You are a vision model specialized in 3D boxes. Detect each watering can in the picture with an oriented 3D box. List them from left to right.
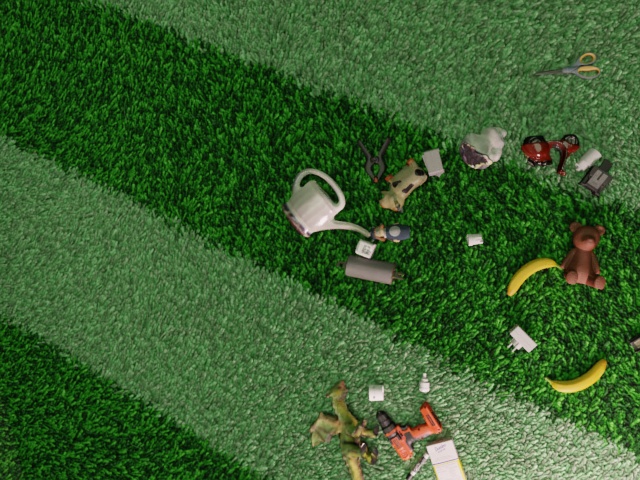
[{"bbox_3d":[0.006,-0.094,1.865,0.223,0.104,0.350,-40,79,11],"label":"watering can"}]

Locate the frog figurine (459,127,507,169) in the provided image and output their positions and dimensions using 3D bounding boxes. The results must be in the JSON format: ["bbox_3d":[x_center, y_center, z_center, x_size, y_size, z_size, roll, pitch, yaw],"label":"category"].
[{"bbox_3d":[0.557,-0.324,1.756,0.138,0.120,0.162,29,59,22],"label":"frog figurine"}]

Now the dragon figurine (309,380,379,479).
[{"bbox_3d":[0.073,0.713,1.826,0.243,0.122,0.411,5,87,32],"label":"dragon figurine"}]
